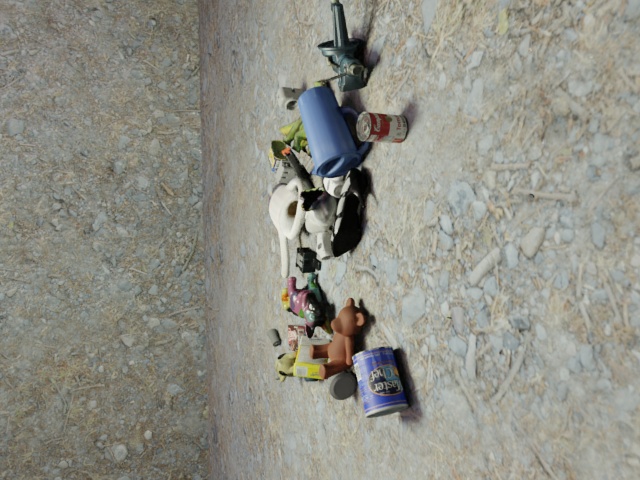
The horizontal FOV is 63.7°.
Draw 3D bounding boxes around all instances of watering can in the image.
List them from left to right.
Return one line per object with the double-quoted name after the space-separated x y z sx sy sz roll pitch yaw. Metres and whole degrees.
-0.119 -0.061 1.810 0.227 0.104 0.343 -137 57 -60 "watering can"

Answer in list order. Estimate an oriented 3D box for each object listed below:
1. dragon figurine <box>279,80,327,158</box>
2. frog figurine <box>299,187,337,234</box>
-0.030 -0.400 1.670 0.240 0.121 0.417 -63 33 15 "dragon figurine"
0.005 -0.080 1.580 0.139 0.123 0.156 43 165 49 "frog figurine"
